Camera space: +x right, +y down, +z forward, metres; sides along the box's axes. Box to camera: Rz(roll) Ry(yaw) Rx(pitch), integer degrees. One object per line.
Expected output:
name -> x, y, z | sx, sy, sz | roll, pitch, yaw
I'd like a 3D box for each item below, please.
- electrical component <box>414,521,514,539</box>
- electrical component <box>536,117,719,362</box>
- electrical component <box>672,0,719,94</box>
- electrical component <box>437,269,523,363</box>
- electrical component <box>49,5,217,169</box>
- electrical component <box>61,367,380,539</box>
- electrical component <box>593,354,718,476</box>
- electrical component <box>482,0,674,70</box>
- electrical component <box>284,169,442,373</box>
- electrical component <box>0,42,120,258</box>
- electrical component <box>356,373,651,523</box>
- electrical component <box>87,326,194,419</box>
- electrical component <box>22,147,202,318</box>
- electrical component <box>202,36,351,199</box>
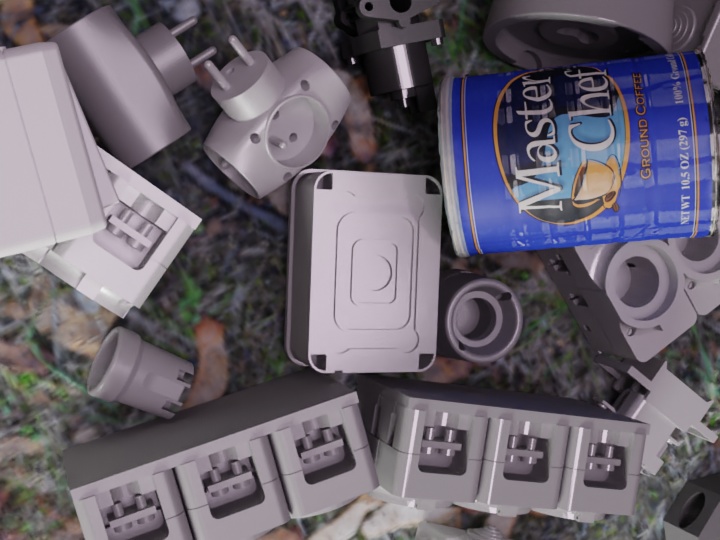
electrical component -> 0.070, 0.206, 0.654 | 0.100, 0.048, 0.099 | 16, 88, -19
electrical component -> 0.199, -0.022, 0.676 | 0.150, 0.062, 0.089 | -35, 103, -13
electrical component -> 0.235, -0.155, 0.669 | 0.100, 0.048, 0.099 | 13, 104, -34
electrical component -> 0.065, 0.028, 0.642 | 0.055, 0.047, 0.055 | -1, 94, -18
electrical component -> -0.115, -0.106, 0.576 | 0.079, 0.044, 0.077 | -36, 103, -13
electrical component -> -0.076, 0.111, 0.578 | 0.150, 0.089, 0.061 | -17, 99, -17
electrical component -> 0.182, 0.092, 0.689 | 0.081, 0.042, 0.063 | 37, 85, -16
electrical component -> 0.130, -0.155, 0.624 | 0.108, 0.108, 0.060 | 14, 83, -19
electrical component -> 0.000, 0.000, 0.614 | 0.078, 0.057, 0.113 | 1, 93, -19
electrical component -> -0.145, -0.058, 0.463 | 0.061, 0.062, 0.096 | -16, 98, -17
electrical component -> 0.077, 0.105, 0.629 | 0.150, 0.089, 0.061 | 9, 91, -19
electrical component -> -0.120, 0.057, 0.588 | 0.046, 0.040, 0.040 | 27, 85, -24
electrical component -> -0.165, -0.043, 0.539 | 0.150, 0.089, 0.061 | 36, 82, -17
electrical component -> -0.055, -0.092, 0.589 | 0.077, 0.044, 0.079 | -48, 131, -10
